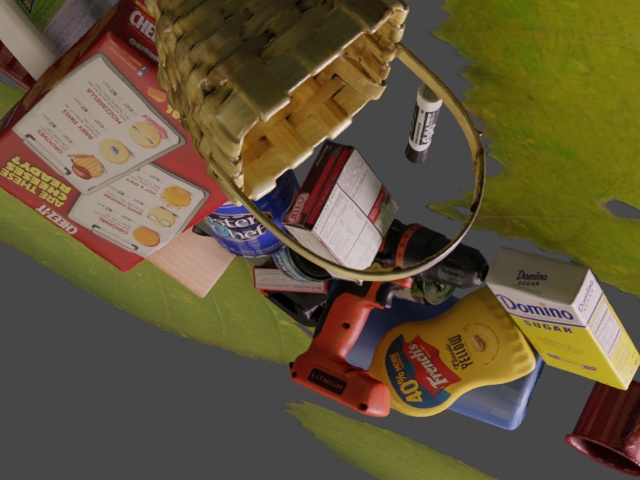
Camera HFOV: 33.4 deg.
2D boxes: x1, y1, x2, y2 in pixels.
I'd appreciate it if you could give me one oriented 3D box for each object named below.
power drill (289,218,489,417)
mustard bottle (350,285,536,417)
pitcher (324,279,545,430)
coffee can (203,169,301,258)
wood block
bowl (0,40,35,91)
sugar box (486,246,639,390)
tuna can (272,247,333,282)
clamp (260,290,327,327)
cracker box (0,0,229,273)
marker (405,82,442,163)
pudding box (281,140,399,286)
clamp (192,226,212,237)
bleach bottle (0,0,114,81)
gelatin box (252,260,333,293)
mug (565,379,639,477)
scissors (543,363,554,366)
[{"bbox_3d":[0.059,0.071,1.032,0.185,0.187,0.057,19,178,38],"label":"power drill"},{"bbox_3d":[0.112,0.124,1.077,0.096,0.192,0.058,65,-169,3],"label":"mustard bottle"},{"bbox_3d":[0.125,0.114,1.186,0.243,0.149,0.145,21,148,16],"label":"pitcher"},{"bbox_3d":[-0.075,-0.055,1.018,0.103,0.102,0.140,24,164,18],"label":"coffee can"},{"bbox_3d":[-0.210,-0.026,1.341,0.205,0.090,0.091,39,176,-33],"label":"wood block"},{"bbox_3d":[-0.261,-0.184,1.024,0.162,0.055,0.162,27,164,8],"label":"bowl"},{"bbox_3d":[0.230,0.075,0.999,0.093,0.048,0.176,15,161,41],"label":"sugar box"},{"bbox_3d":[-0.007,0.001,1.107,0.086,0.086,0.034,37,161,-26],"label":"tuna can"},{"bbox_3d":[-0.013,0.084,1.446,0.210,0.036,0.164,27,152,41],"label":"clamp"},{"bbox_3d":[-0.155,-0.081,0.868,0.164,0.072,0.214,38,134,-23],"label":"cracker box"},{"bbox_3d":[0.078,-0.086,0.804,0.020,0.020,0.121,27,164,8],"label":"marker"},{"bbox_3d":[0.021,-0.023,0.971,0.039,0.090,0.113,16,160,37],"label":"pudding box"},{"bbox_3d":[-0.118,-0.017,1.277,0.171,0.039,0.120,29,-163,-39],"label":"clamp"},{"bbox_3d":[-0.224,-0.193,0.888,0.068,0.102,0.250,4,145,36],"label":"bleach bottle"},{"bbox_3d":[-0.023,0.034,1.216,0.089,0.030,0.073,2,-163,17],"label":"gelatin box"},{"bbox_3d":[0.324,0.195,1.139,0.093,0.081,0.117,28,165,3],"label":"mug"},{"bbox_3d":[0.228,0.139,1.257,0.202,0.016,0.096,18,162,37],"label":"scissors"}]
